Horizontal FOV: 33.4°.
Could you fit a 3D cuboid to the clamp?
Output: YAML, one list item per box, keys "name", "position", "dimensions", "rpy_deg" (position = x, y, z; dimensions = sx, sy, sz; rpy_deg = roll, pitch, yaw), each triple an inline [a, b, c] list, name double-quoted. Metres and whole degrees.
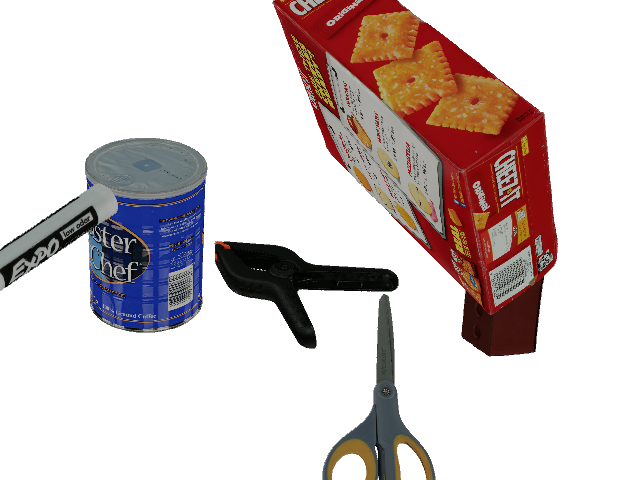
- name: "clamp"
  position: [-0.041, 0.049, 1.175]
  dimensions: [0.210, 0.036, 0.164]
  rpy_deg: [17, 31, 25]

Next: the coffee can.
- name: "coffee can"
  position: [-0.152, -0.005, 0.936]
  dimensions: [0.103, 0.140, 0.103]
  rpy_deg: [4, 31, -2]

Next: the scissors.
- name: "scissors"
  position: [0.035, 0.134, 0.858]
  dimensions: [0.096, 0.202, 0.016]
  rpy_deg: [-8, -34, -12]

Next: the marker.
- name: "marker"
  position: [-0.151, 0.008, 0.540]
  dimensions: [0.020, 0.020, 0.120]
  rpy_deg: [0, 30, 43]

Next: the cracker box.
- name: "cracker box"
  position: [0.068, -0.074, 0.738]
  dimensions: [0.072, 0.214, 0.164]
  rpy_deg: [-34, -37, -9]

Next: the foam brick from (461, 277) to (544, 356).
- name: "foam brick"
  position: [0.166, 0.061, 0.980]
  dimensions: [0.051, 0.078, 0.053]
  rpy_deg: [-5, 19, -23]
